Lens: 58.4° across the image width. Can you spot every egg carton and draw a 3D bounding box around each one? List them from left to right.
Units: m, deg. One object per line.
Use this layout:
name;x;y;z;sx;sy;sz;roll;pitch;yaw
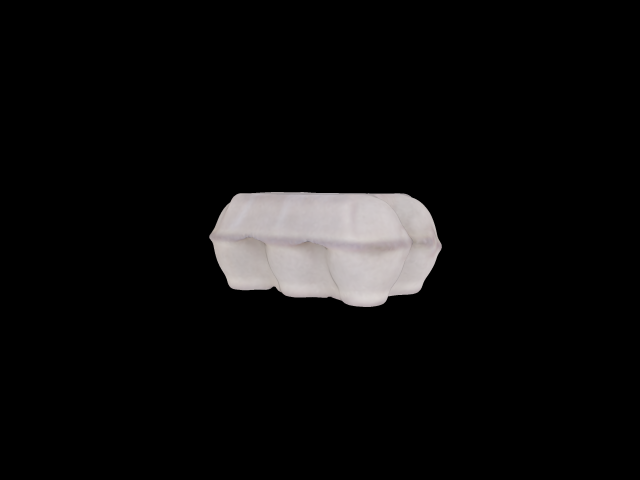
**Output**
egg carton;0.004;0.001;0.400;0.149;0.069;0.107;3;6;34
